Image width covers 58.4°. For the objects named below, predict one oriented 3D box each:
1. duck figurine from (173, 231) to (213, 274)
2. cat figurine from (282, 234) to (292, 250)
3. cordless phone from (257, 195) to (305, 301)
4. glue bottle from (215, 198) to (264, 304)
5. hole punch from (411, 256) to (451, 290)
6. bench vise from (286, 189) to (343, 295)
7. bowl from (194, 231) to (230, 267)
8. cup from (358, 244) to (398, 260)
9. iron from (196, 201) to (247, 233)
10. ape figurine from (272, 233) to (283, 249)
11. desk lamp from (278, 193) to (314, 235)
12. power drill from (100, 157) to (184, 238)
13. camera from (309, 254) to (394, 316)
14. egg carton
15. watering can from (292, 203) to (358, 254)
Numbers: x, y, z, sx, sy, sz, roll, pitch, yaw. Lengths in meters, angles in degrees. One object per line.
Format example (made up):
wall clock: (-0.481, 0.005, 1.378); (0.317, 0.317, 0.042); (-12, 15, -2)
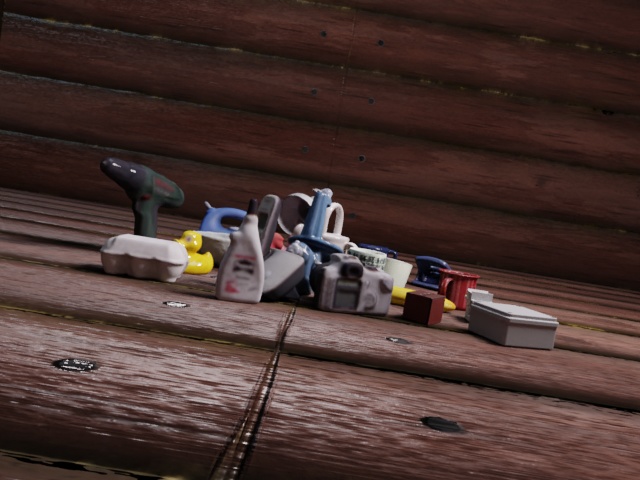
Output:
duck figurine: (-0.267, 0.024, 1.192); (0.077, 0.086, 0.105); (12, 4, 42)
cat figurine: (-0.082, 0.017, 1.589); (0.127, 0.118, 0.067); (9, 3, 3)
cordless phone: (-0.087, 0.011, 1.042); (0.094, 0.185, 0.147); (6, 4, -43)
glue bottle: (-0.124, 0.016, 0.950); (0.078, 0.173, 0.037); (8, 3, -19)
hole punch: (0.327, 0.094, 1.644); (0.108, 0.091, 0.101); (12, 4, 37)
bench vise: (-0.006, -0.001, 1.189); (0.121, 0.220, 0.207); (9, 3, -1)
bowl: (-0.231, 0.026, 1.375); (0.167, 0.075, 0.167); (9, 3, 0)
cup: (0.160, 0.065, 1.650); (0.117, 0.095, 0.092); (10, 3, 13)
iron: (-0.236, -0.025, 1.681); (0.258, 0.141, 0.118); (9, 3, 0)
ape figurine: (-0.121, 0.027, 1.518); (0.076, 0.092, 0.078); (10, 3, 19)
desk lamp: (-0.043, -0.030, 1.684); (0.117, 0.213, 0.204); (11, 3, 23)
power drill: (-0.392, -0.061, 1.242); (0.075, 0.208, 0.230); (11, 3, 26)
camera: (0.047, 0.075, 1.062); (0.143, 0.101, 0.136); (8, 3, -23)
egg carton: (-0.317, 0.032, 1.045); (0.150, 0.069, 0.107); (9, 3, -7)
watering can: (0.012, 0.005, 1.378); (0.172, 0.194, 0.101); (10, 3, 8)
